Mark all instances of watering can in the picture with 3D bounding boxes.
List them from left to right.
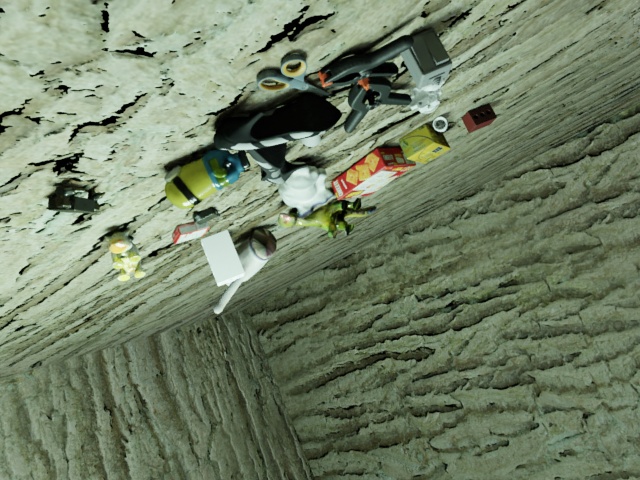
[{"bbox_3d":[-0.252,0.088,1.743,0.221,0.103,0.355,-43,-161,26],"label":"watering can"}]

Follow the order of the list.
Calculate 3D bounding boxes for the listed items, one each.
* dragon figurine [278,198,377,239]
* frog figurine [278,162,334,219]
[{"bbox_3d":[0.005,-0.086,1.716,0.243,0.121,0.413,6,-170,29],"label":"dragon figurine"},{"bbox_3d":[-0.050,-0.154,1.358,0.137,0.126,0.156,-19,135,17],"label":"frog figurine"}]
